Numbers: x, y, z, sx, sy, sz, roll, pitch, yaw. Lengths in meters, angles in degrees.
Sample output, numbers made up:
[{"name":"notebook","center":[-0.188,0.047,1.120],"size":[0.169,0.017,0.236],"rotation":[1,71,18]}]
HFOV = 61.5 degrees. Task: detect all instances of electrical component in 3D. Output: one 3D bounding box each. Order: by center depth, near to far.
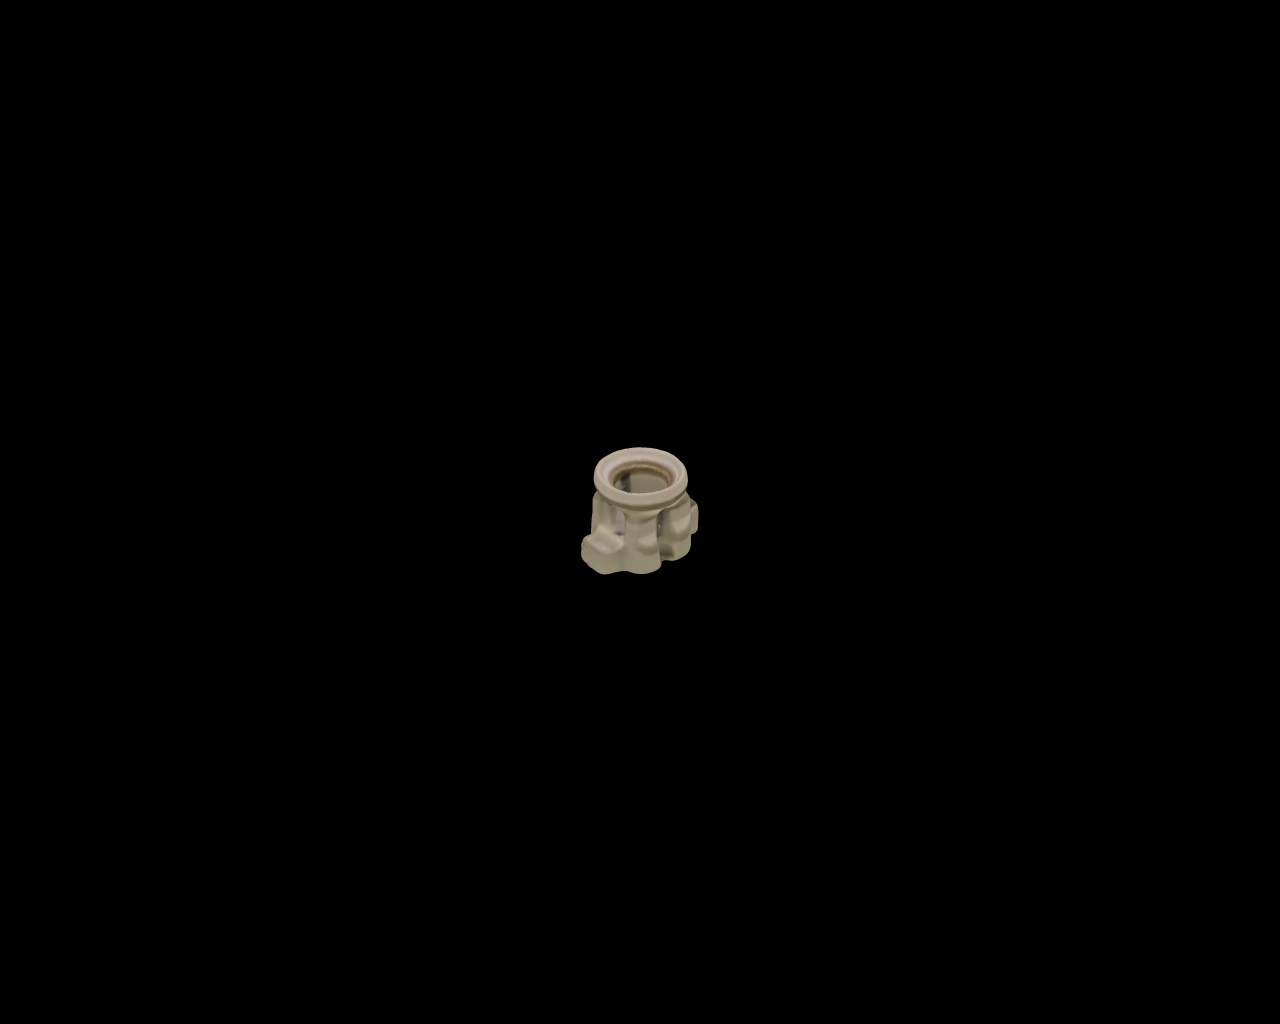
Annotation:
[{"name":"electrical component","center":[0.001,-0.003,0.650],"size":[0.078,0.056,0.058],"rotation":[-24,41,-31]}]
